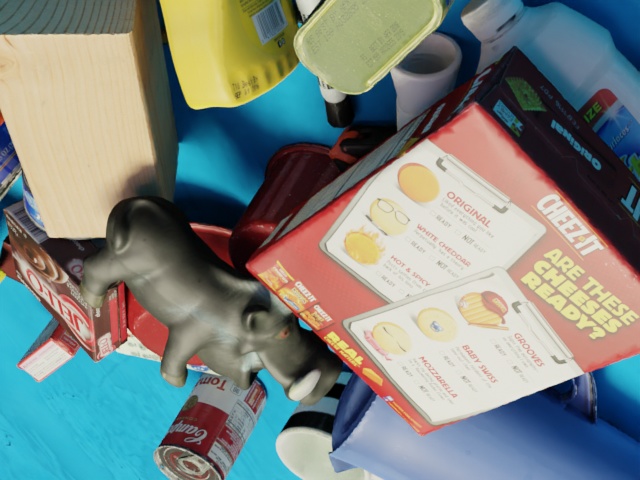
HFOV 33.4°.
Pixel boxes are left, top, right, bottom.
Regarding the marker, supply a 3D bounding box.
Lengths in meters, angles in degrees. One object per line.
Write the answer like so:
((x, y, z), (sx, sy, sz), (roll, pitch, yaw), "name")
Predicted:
((0.004, -0.113, 0.663), (0.020, 0.020, 0.121), (12, 148, 21), "marker")

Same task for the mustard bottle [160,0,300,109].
((-0.064, -0.176, 0.587), (0.058, 0.096, 0.191), (1, 121, 30), "mustard bottle")

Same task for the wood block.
((-0.149, -0.094, 0.695), (0.091, 0.090, 0.206), (0, 147, 0), "wood block")

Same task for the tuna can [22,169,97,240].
((-0.183, -0.043, 0.814), (0.086, 0.086, 0.034), (22, 139, 10), "tuna can")

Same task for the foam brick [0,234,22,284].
((-0.232, 0.015, 0.932), (0.078, 0.053, 0.051), (27, 141, 2), "foam brick")

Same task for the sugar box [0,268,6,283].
((-0.340, 0.012, 0.952), (0.093, 0.048, 0.176), (46, 165, -19), "sugar box")

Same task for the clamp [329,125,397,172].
((0.091, -0.030, 0.701), (0.171, 0.039, 0.120), (34, 127, -7), "clamp")

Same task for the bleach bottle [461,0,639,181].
((0.163, -0.040, 0.617), (0.103, 0.068, 0.250), (-35, 109, 26), "bleach bottle")

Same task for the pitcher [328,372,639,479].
((0.140, 0.147, 0.801), (0.242, 0.145, 0.149), (29, 153, -5), "pitcher")

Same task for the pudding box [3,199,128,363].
((-0.197, 0.029, 0.834), (0.114, 0.039, 0.090), (44, 148, 25), "pudding box")

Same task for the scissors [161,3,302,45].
((-0.054, -0.141, 0.687), (0.202, 0.016, 0.096), (27, 142, 3), "scissors")

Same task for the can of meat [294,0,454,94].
((0.039, -0.137, 0.580), (0.057, 0.083, 0.102), (39, 140, -10), "can of meat")

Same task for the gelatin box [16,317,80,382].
((-0.237, 0.087, 0.995), (0.030, 0.073, 0.089), (40, 139, -14), "gelatin box")

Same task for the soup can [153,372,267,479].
((-0.098, 0.171, 0.976), (0.068, 0.102, 0.068), (17, 139, 15), "soup can")

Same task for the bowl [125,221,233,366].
((-0.099, 0.055, 0.855), (0.162, 0.055, 0.162), (4, 143, 3), "bowl")

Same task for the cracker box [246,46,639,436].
((0.083, 0.012, 0.616), (0.164, 0.072, 0.214), (45, 137, -10), "cracker box")

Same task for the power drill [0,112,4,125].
((-0.279, -0.147, 0.691), (0.185, 0.057, 0.187), (1, 130, 36), "power drill")

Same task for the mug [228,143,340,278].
((-0.005, 0.001, 0.755), (0.093, 0.081, 0.117), (-24, 117, 44), "mug")

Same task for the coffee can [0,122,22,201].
((-0.305, -0.080, 0.836), (0.140, 0.102, 0.103), (39, 140, -12), "coffee can")
